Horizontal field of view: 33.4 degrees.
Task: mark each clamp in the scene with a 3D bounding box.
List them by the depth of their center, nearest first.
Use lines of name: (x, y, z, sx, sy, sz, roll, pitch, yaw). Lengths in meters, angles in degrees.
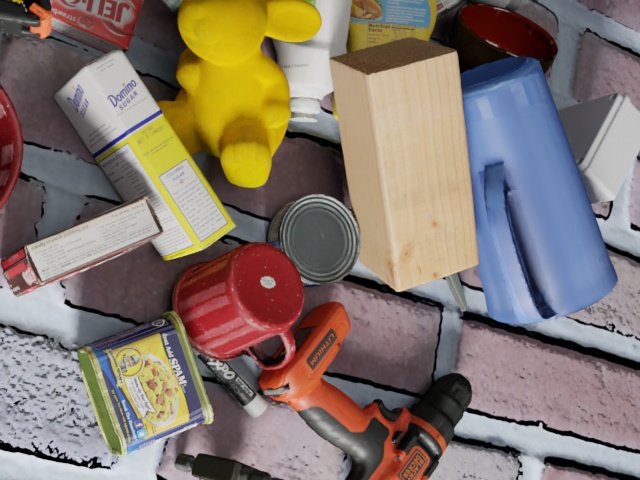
clamp: (-0.294, -0.244, 0.862, 0.210, 0.036, 0.164, 33, 66, -1)

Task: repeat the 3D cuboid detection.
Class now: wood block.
wood block: (0.079, -0.071, 0.982, 0.090, 0.091, 0.206, -17, 114, -18)

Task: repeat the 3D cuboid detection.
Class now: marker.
marker: (-0.092, 0.111, 0.953, 0.121, 0.020, 0.020, 49, 64, -14)

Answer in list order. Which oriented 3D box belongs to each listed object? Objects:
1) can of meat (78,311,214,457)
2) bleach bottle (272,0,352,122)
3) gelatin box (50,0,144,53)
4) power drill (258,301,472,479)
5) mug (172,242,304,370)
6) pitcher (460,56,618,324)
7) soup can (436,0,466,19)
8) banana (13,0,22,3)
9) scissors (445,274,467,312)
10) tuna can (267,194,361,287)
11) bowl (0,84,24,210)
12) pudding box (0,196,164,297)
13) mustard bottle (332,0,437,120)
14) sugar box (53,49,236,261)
can of meat: (-0.149, 0.122, 0.900, 0.083, 0.058, 0.102, -20, 92, -27)
bleach bottle: (-0.015, -0.238, 1.012, 0.067, 0.103, 0.251, 4, 89, -46)
gelatin box: (-0.201, -0.212, 0.935, 0.089, 0.030, 0.073, 21, 73, -24)
power drill: (0.047, 0.149, 1.001, 0.187, 0.057, 0.184, 48, 59, -13)
mug: (-0.062, 0.061, 0.927, 0.093, 0.082, 0.117, -34, 95, -44)
pitcher: (0.191, -0.045, 1.033, 0.144, 0.149, 0.243, -25, 106, -16)
soup can: (0.103, -0.277, 1.087, 0.068, 0.069, 0.102, -38, 101, -27)
banana: (-0.314, -0.180, 0.870, 0.197, 0.037, 0.070, -35, 77, -30)
scissors: (0.123, -0.035, 1.092, 0.096, 0.016, 0.201, -40, 102, -27)
tuna can: (-0.007, 0.001, 1.007, 0.086, 0.034, 0.086, 5, 80, -28)
bowl: (-0.319, -0.072, 0.836, 0.161, 0.055, 0.162, 5, 80, -28)
pudding box: (-0.196, 0.006, 0.872, 0.113, 0.090, 0.039, -27, 95, -29)
mustard bottle: (0.065, -0.209, 1.039, 0.096, 0.058, 0.191, 2, 94, -10)
sugar box: (-0.150, -0.069, 0.906, 0.048, 0.093, 0.176, -35, 100, -29)
